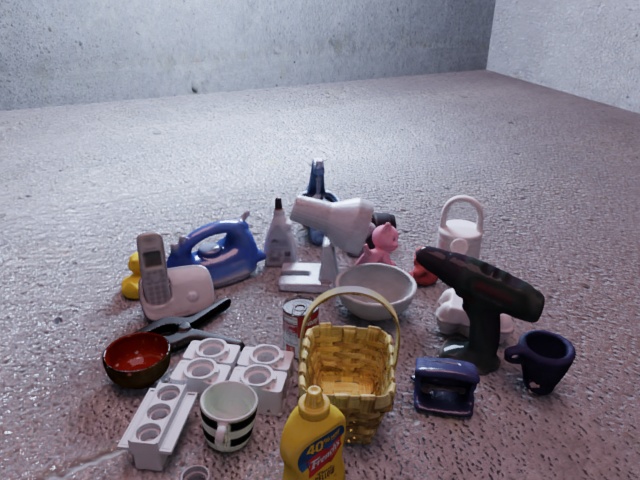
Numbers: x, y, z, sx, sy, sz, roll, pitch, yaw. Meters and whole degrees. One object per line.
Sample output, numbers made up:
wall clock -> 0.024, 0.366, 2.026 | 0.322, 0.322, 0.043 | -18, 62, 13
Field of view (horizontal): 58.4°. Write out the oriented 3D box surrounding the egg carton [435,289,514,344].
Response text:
egg carton -> 0.306, 0.148, 1.133 | 0.150, 0.069, 0.107 | 8, 28, 14

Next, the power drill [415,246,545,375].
power drill -> 0.271, 0.127, 1.022 | 0.228, 0.208, 0.076 | 14, 30, 23

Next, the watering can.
watering can -> 0.318, -0.006, 1.293 | 0.101, 0.194, 0.172 | -3, 28, -7

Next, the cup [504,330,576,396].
cup -> 0.366, 0.217, 0.975 | 0.118, 0.095, 0.091 | -3, 28, -7

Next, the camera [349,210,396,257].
camera -> 0.125, -0.035, 1.445 | 0.137, 0.101, 0.143 | -3, 28, -8

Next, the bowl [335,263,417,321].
bowl -> 0.114, 0.118, 1.180 | 0.167, 0.075, 0.167 | 1, 27, 0

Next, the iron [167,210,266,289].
iron -> -0.252, 0.025, 1.276 | 0.259, 0.141, 0.118 | -20, 34, -34

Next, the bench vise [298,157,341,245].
bench vise -> -0.020, -0.123, 1.481 | 0.122, 0.220, 0.206 | -12, 30, -23

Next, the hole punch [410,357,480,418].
hole punch -> 0.207, 0.227, 0.954 | 0.108, 0.091, 0.101 | 5, 28, 8

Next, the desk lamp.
desk lamp -> 0.011, 0.004, 1.245 | 0.203, 0.214, 0.118 | 2, 28, 2

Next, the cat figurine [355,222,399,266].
cat figurine -> 0.139, 0.013, 1.335 | 0.067, 0.118, 0.128 | 23, 35, 36

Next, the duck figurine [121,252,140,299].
duck figurine -> -0.394, 0.071, 1.244 | 0.077, 0.086, 0.104 | 4, 28, 7

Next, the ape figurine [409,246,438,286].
ape figurine -> 0.231, 0.054, 1.287 | 0.076, 0.092, 0.078 | 17, 32, 28

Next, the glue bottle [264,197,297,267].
glue bottle -> -0.093, -0.019, 1.331 | 0.078, 0.173, 0.037 | 2, 28, 3

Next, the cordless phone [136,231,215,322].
cordless phone -> -0.293, 0.066, 1.150 | 0.148, 0.185, 0.094 | -12, 30, -22
